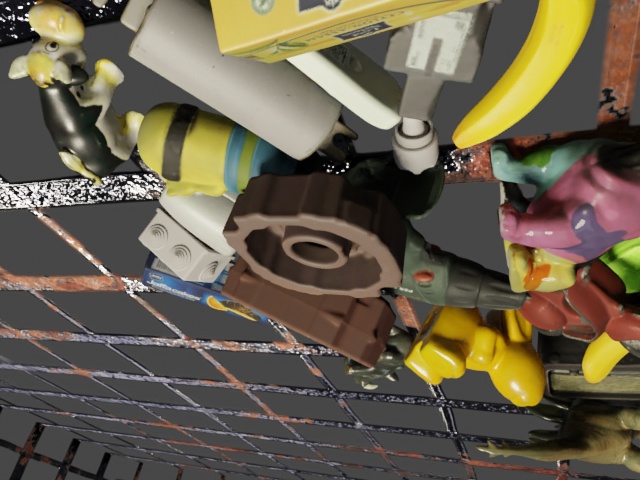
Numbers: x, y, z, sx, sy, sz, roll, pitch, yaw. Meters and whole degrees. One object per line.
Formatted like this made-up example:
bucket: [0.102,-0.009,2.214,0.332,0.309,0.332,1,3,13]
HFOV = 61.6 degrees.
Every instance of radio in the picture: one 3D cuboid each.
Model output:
radio: [0.431,0.172,0.759,0.230,0.073,0.131,-8,143,27]

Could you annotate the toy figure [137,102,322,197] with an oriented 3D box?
toy figure: [-0.091,-0.089,0.540,0.180,0.082,0.089,12,137,9]

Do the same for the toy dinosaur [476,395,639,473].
toy dinosaur: [0.429,0.291,0.825,0.471,0.105,0.199,8,171,-41]

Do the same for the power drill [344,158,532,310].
power drill: [0.114,0.002,0.600,0.232,0.086,0.207,8,154,26]

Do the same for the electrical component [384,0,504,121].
electrical component: [0.089,-0.150,0.411,0.075,0.048,0.119,9,148,6]

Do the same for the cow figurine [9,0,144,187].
cow figurine: [-0.234,-0.132,0.508,0.068,0.098,0.167,10,148,16]

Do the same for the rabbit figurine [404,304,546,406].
rabbit figurine: [0.222,0.146,0.719,0.173,0.162,0.121,32,147,11]

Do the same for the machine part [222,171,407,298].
machine part: [-0.001,-0.002,0.519,0.179,0.056,0.179,12,154,6]

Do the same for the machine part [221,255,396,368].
machine part: [-0.008,0.083,0.697,0.201,0.087,0.201,23,171,19]

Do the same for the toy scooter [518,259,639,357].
toy scooter: [0.286,0.063,0.610,0.135,0.075,0.184,44,166,-26]

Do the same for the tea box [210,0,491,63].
tea box: [0.014,-0.180,0.334,0.170,0.098,0.068,-8,-174,26]

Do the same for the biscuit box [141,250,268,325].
biscuit box: [-0.162,0.064,0.813,0.203,0.059,0.063,21,146,-13]

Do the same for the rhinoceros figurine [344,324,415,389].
rhinoceros figurine: [0.101,0.202,0.931,0.112,0.073,0.190,12,147,-19]

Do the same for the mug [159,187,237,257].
mug: [-0.127,-0.041,0.620,0.107,0.081,0.109,31,161,-15]

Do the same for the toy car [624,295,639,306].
toy car: [0.417,0.085,0.651,0.202,0.053,0.089,-21,114,39]

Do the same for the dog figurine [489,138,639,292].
dog figurine: [0.272,-0.032,0.479,0.219,0.108,0.191,-6,142,23]

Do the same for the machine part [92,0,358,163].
machine part: [-0.066,-0.142,0.453,0.243,0.079,0.079,30,144,-23]
